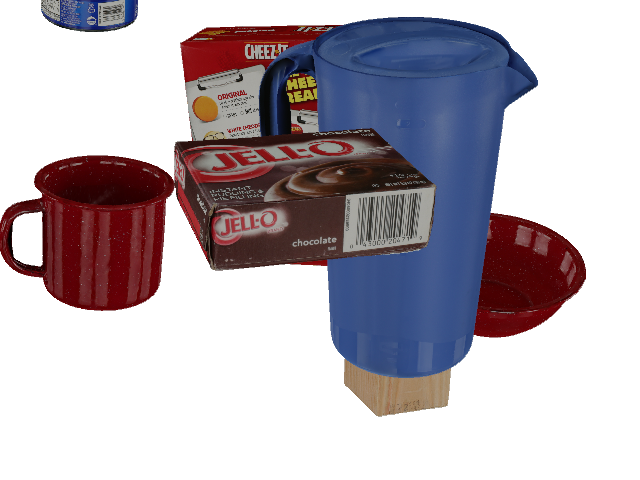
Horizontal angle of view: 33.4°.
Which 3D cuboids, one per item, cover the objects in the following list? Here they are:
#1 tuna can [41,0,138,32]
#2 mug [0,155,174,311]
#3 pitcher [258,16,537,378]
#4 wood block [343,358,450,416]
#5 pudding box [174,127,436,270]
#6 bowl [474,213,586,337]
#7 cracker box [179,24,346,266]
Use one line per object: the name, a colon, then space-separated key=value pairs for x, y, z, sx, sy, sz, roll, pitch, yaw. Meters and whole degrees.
tuna can: x=-0.203 y=-0.215 z=0.939 sx=0.086 sy=0.034 sz=0.086 roll=5 pitch=33 yaw=-4
mug: x=-0.160 y=-0.003 z=0.729 sx=0.117 sy=0.081 sz=0.093 roll=-6 pitch=28 yaw=-27
pitcher: x=0.050 y=-0.030 z=0.759 sx=0.144 sy=0.243 sz=0.149 roll=-16 pitch=32 yaw=-28
wood block: x=0.086 y=0.072 z=1.145 sx=0.090 sy=0.206 sz=0.091 roll=-5 pitch=18 yaw=-22
pudding box: x=-0.011 y=-0.024 z=0.535 sx=0.113 sy=0.039 sz=0.090 roll=-4 pitch=26 yaw=-17
bowl: x=0.150 y=0.037 z=0.947 sx=0.162 sy=0.055 sz=0.162 roll=1 pitch=32 yaw=-1
cracker box: x=-0.029 y=-0.086 z=0.975 sx=0.164 sy=0.214 sz=0.072 roll=2 pitch=24 yaw=15
